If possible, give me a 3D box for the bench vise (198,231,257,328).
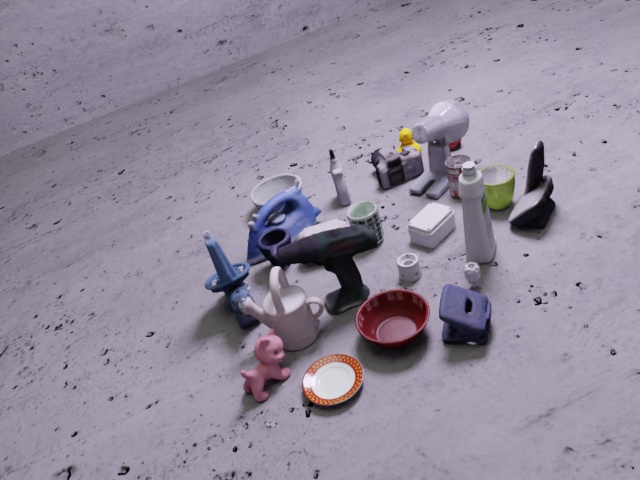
[{"bbox_3d":[-0.209,0.085,1.378,0.122,0.220,0.206,-39,40,-26],"label":"bench vise"}]

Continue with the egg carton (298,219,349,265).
[{"bbox_3d":[0.014,0.005,1.515,0.150,0.069,0.107,-17,35,3],"label":"egg carton"}]

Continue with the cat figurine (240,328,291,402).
[{"bbox_3d":[-0.117,0.252,1.199,0.067,0.118,0.128,17,49,40],"label":"cat figurine"}]

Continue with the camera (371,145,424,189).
[{"bbox_3d":[0.219,-0.241,1.726,0.143,0.101,0.136,-24,35,-8],"label":"camera"}]

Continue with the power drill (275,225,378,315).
[{"bbox_3d":[0.031,0.064,1.306,0.230,0.209,0.075,-24,35,-7],"label":"power drill"}]

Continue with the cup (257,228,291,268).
[{"bbox_3d":[-0.109,0.036,1.508,0.091,0.095,0.117,-16,35,5],"label":"cup"}]

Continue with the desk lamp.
[{"bbox_3d":[0.330,-0.262,1.604,0.117,0.214,0.204,16,48,39],"label":"desk lamp"}]

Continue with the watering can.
[{"bbox_3d":[-0.082,0.147,1.259,0.173,0.194,0.100,-22,35,-4],"label":"watering can"}]

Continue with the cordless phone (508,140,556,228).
[{"bbox_3d":[0.505,-0.134,1.375,0.093,0.185,0.148,6,42,31],"label":"cordless phone"}]

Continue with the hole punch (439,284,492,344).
[{"bbox_3d":[0.298,0.147,1.173,0.100,0.091,0.109,-2,38,22],"label":"hole punch"}]

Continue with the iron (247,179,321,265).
[{"bbox_3d":[-0.124,-0.054,1.596,0.259,0.142,0.118,-39,40,-26],"label":"iron"}]

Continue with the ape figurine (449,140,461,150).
[{"bbox_3d":[0.392,-0.326,1.769,0.076,0.092,0.077,-30,37,-16],"label":"ape figurine"}]

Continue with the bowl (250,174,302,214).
[{"bbox_3d":[-0.125,-0.129,1.756,0.167,0.075,0.167,-12,36,9],"label":"bowl"}]

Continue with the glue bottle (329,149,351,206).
[{"bbox_3d":[0.053,-0.188,1.668,0.037,0.173,0.078,-18,35,1],"label":"glue bottle"}]

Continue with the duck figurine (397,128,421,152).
[{"bbox_3d":[0.275,-0.307,1.802,0.077,0.086,0.104,-13,35,8],"label":"duck figurine"}]
